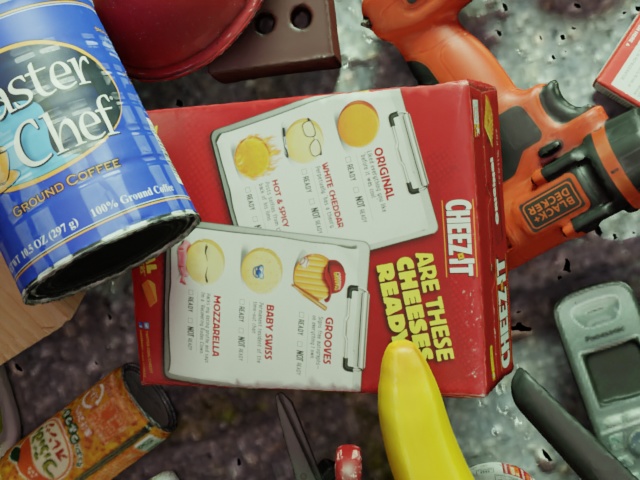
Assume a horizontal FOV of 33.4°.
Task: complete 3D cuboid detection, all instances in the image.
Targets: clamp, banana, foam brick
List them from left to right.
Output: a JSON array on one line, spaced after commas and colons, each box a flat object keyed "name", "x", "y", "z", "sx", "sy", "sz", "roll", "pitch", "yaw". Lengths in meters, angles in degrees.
[{"name": "foam brick", "x": -0.029, "y": -0.127, "z": 0.643, "sx": 0.078, "sy": 0.051, "sz": 0.053, "roll": -7, "pitch": 91, "yaw": 8}, {"name": "banana", "x": 0.085, "y": 0.141, "z": 0.543, "sx": 0.070, "sy": 0.037, "sz": 0.198, "roll": -43, "pitch": 89, "yaw": 14}, {"name": "clamp", "x": 0.186, "y": 0.152, "z": 0.557, "sx": 0.165, "sy": 0.036, "sz": 0.210, "roll": -3, "pitch": 80, "yaw": 13}]

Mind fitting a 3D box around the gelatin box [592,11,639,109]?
[{"name": "gelatin box", "x": 0.218, "y": -0.099, "z": 0.624, "sx": 0.089, "sy": 0.030, "sz": 0.073, "roll": 33, "pitch": 96, "yaw": 6}]

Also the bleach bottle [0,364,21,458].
[{"name": "bleach bottle", "x": -0.250, "y": 0.105, "z": 0.583, "sx": 0.068, "sy": 0.250, "sz": 0.102, "roll": -17, "pitch": 91, "yaw": 7}]

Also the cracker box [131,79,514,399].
[{"name": "cracker box", "x": -0.004, "y": 0.001, "z": 0.608, "sx": 0.214, "sy": 0.072, "sz": 0.164, "roll": -2, "pitch": 95, "yaw": 24}]

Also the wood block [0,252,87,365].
[{"name": "wood block", "x": -0.230, "y": -0.030, "z": 0.611, "sx": 0.091, "sy": 0.090, "sz": 0.206, "roll": -30, "pitch": 113, "yaw": 22}]

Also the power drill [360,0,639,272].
[{"name": "power drill", "x": 0.123, "y": -0.093, "z": 0.603, "sx": 0.185, "sy": 0.057, "sz": 0.187, "roll": -32, "pitch": 85, "yaw": 25}]

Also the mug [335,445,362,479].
[{"name": "mug", "x": 0.016, "y": 0.169, "z": 0.575, "sx": 0.093, "sy": 0.081, "sz": 0.117, "roll": -4, "pitch": 90, "yaw": 2}]

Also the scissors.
[{"name": "scissors", "x": 0.028, "y": 0.187, "z": 0.625, "sx": 0.096, "sy": 0.016, "sz": 0.202, "roll": -4, "pitch": 92, "yaw": 5}]

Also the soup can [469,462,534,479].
[{"name": "soup can", "x": 0.103, "y": 0.173, "z": 0.616, "sx": 0.068, "sy": 0.102, "sz": 0.068, "roll": 0, "pitch": 93, "yaw": 7}]

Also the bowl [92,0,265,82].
[{"name": "bowl", "x": -0.099, "y": -0.176, "z": 0.613, "sx": 0.162, "sy": 0.055, "sz": 0.162, "roll": -8, "pitch": 75, "yaw": 32}]

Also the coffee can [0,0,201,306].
[{"name": "coffee can", "x": -0.140, "y": -0.050, "z": 0.567, "sx": 0.103, "sy": 0.102, "sz": 0.140, "roll": -28, "pitch": 84, "yaw": 8}]
